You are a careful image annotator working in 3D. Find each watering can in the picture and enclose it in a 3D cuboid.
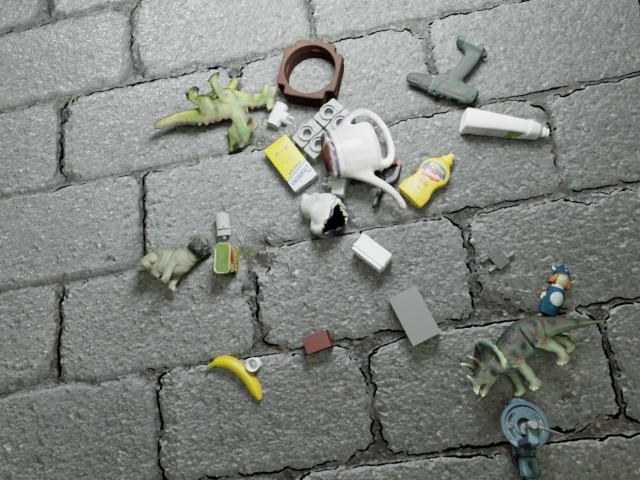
[{"bbox_3d":[0.127,-0.237,1.561,0.225,0.102,0.352,-13,75,-6],"label":"watering can"}]

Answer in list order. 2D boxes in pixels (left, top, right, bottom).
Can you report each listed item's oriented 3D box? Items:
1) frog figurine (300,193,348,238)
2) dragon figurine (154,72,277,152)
[{"bbox_3d":[0.005,-0.080,1.598,0.160,0.122,0.137,20,99,49],"label":"frog figurine"},{"bbox_3d":[-0.324,-0.404,1.709,0.410,0.122,0.244,-35,83,1],"label":"dragon figurine"}]
